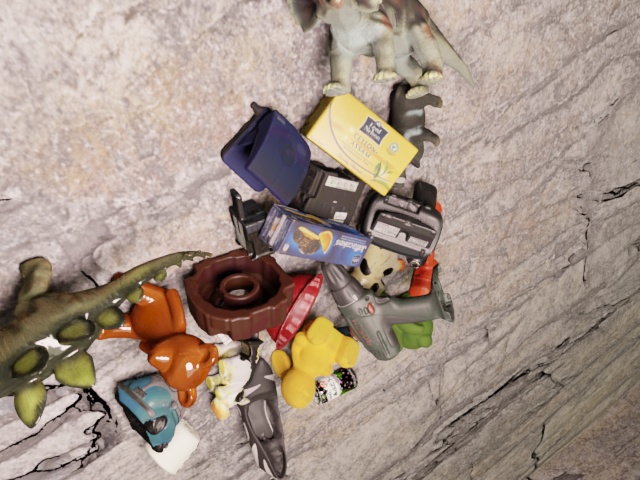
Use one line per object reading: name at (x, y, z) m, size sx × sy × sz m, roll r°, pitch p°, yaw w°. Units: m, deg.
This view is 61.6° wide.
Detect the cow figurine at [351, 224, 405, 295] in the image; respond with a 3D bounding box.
cow figurine at (0.104, 0.044, 1.080) m, size 0.127 × 0.086 × 0.194 m, roll -14°, pitch 123°, yaw -27°

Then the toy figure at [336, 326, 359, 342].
toy figure at (0.068, 0.198, 1.146) m, size 0.154 × 0.064 × 0.057 m, roll -35°, pitch 133°, yaw 24°

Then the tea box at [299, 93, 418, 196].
tea box at (0.063, -0.161, 0.880) m, size 0.169 × 0.068 × 0.098 m, roll 33°, pitch 97°, yaw -20°

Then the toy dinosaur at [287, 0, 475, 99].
toy dinosaur at (0.103, -0.318, 0.809) m, size 0.405 × 0.131 × 0.192 m, roll -13°, pitch 97°, yaw -47°

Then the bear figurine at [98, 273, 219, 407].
bear figurine at (-0.247, 0.153, 0.814) m, size 0.132 × 0.196 × 0.120 m, roll 17°, pitch 111°, yaw -41°

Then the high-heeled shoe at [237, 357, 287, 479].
high-heeled shoe at (-0.107, 0.370, 1.100) m, size 0.086 × 0.145 × 0.248 m, roll -15°, pitch 128°, yaw -30°

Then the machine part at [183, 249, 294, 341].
machine part at (-0.132, 0.087, 0.877) m, size 0.179 × 0.180 × 0.056 m, roll -17°, pitch 129°, yaw -27°

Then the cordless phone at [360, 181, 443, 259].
cordless phone at (0.162, -0.063, 1.018) m, size 0.147 × 0.184 × 0.088 m, roll 19°, pitch 137°, yaw -2°

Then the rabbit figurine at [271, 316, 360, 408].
rabbit figurine at (-0.031, 0.246, 1.067) m, size 0.121 × 0.162 × 0.173 m, roll 41°, pitch 60°, yaw -30°

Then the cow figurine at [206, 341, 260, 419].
cow figurine at (-0.167, 0.269, 1.047) m, size 0.098 × 0.068 × 0.167 m, roll -14°, pitch 127°, yaw -36°

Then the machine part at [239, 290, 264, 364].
machine part at (-0.124, 0.150, 0.969) m, size 0.039 × 0.084 × 0.139 m, roll 6°, pitch 81°, yaw -17°

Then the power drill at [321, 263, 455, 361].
power drill at (0.132, 0.110, 0.996) m, size 0.207 × 0.086 × 0.231 m, roll -20°, pitch 107°, yaw 15°

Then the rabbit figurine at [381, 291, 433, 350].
rabbit figurine at (0.162, 0.179, 1.186) m, size 0.170 × 0.159 × 0.121 m, roll 33°, pitch 106°, yaw -30°

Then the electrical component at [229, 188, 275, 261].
electrical component at (-0.114, -0.033, 0.875) m, size 0.048 × 0.075 × 0.119 m, roll -22°, pitch 126°, yaw -24°

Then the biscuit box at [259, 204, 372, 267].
biscuit box at (-0.002, -0.003, 0.894) m, size 0.202 × 0.059 × 0.062 m, roll 12°, pitch 109°, yaw -47°

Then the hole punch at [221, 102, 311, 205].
hole punch at (-0.072, -0.129, 0.833) m, size 0.116 × 0.092 × 0.142 m, roll -50°, pitch 132°, yaw -3°

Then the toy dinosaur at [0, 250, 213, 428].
toy dinosaur at (-0.360, 0.125, 0.711) m, size 0.471 × 0.199 × 0.104 m, roll -38°, pitch 137°, yaw -7°

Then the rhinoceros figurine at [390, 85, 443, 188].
rhinoceros figurine at (0.155, -0.185, 0.971) m, size 0.112 × 0.073 × 0.190 m, roll -16°, pitch 127°, yaw -30°

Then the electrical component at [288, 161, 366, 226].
electrical component at (0.006, -0.065, 0.952) m, size 0.115 × 0.058 × 0.134 m, roll 10°, pitch 112°, yaw -38°

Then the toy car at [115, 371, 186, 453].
toy car at (-0.284, 0.294, 0.952) m, size 0.103 × 0.109 × 0.161 m, roll -40°, pitch 146°, yaw -32°
